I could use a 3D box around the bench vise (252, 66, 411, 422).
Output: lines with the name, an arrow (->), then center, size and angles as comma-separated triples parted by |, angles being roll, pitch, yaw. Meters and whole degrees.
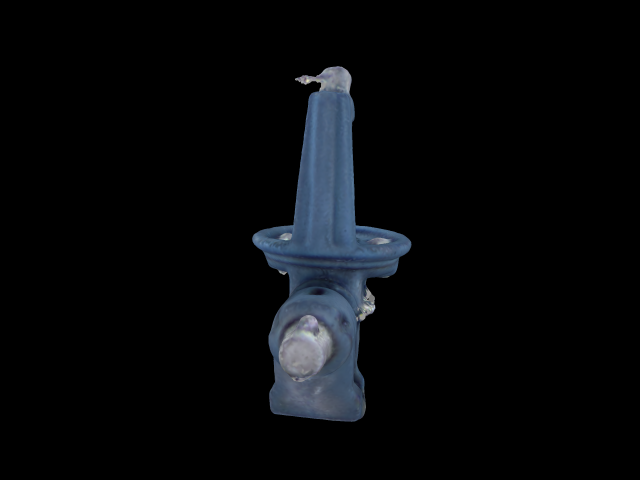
bench vise -> 0.016, 0.001, 0.402 | 0.121, 0.220, 0.207 | -5, 26, -9
